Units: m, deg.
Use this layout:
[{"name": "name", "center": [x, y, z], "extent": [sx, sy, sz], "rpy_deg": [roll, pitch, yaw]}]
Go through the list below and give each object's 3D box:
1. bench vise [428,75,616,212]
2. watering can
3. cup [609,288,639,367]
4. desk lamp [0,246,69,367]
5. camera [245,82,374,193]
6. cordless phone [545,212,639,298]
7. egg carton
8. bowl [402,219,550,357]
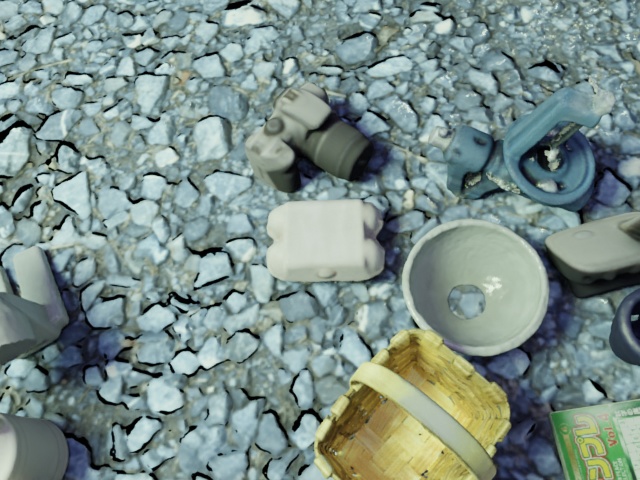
[{"name": "bench vise", "center": [0.237, -0.104, 0.674], "extent": [0.207, 0.220, 0.121], "rpy_deg": [-2, 67, 4]}, {"name": "watering can", "center": [-0.347, 0.231, 0.593], "extent": [0.172, 0.194, 0.101], "rpy_deg": [14, 69, 10]}, {"name": "cup", "center": [0.374, 0.096, 0.649], "extent": [0.091, 0.095, 0.118], "rpy_deg": [29, 73, 15]}, {"name": "desk lamp", "center": [-0.387, 0.076, 0.649], "extent": [0.118, 0.214, 0.203], "rpy_deg": [-28, 68, -7]}, {"name": "camera", "center": [-0.008, -0.130, 0.767], "extent": [0.136, 0.101, 0.143], "rpy_deg": [34, 74, 16]}, {"name": "cordless phone", "center": [0.351, -0.011, 0.646], "extent": [0.147, 0.185, 0.094], "rpy_deg": [-18, 67, -3]}, {"name": "egg carton", "center": [0.007, 0.003, 0.729], "extent": [0.150, 0.069, 0.107], "rpy_deg": [-3, 67, 3]}, {"name": "bowl", "center": [0.180, 0.063, 0.688], "extent": [0.167, 0.075, 0.167], "rpy_deg": [-1, 67, 4]}]
